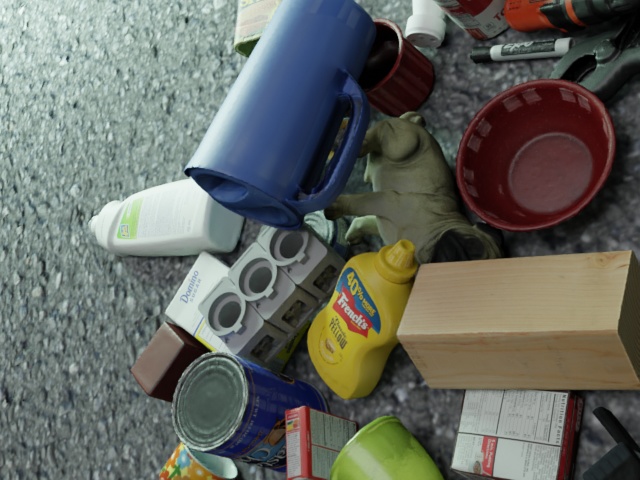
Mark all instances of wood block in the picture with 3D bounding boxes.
[{"bbox_3d":[0.188,0.076,0.971,0.206,0.090,0.090,-5,45,33],"label":"wood block"}]

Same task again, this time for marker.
[{"bbox_3d":[0.214,-0.202,1.139,0.121,0.020,0.020,3,73,39],"label":"marker"}]

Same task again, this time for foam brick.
[{"bbox_3d":[-0.179,0.148,1.281,0.051,0.052,0.078,39,96,42],"label":"foam brick"}]

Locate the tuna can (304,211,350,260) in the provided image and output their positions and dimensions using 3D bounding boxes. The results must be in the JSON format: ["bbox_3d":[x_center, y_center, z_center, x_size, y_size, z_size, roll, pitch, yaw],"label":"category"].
[{"bbox_3d":[-0.008,0.001,1.220,0.086,0.033,0.086,-16,62,33],"label":"tuna can"}]

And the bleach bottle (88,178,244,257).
[{"bbox_3d":[-0.208,-0.029,1.375,0.251,0.068,0.102,-2,69,40],"label":"bleach bottle"}]

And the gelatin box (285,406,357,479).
[{"bbox_3d":[0.002,0.214,1.083,0.030,0.089,0.073,-20,60,34],"label":"gelatin box"}]

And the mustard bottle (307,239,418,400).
[{"bbox_3d":[0.050,0.070,1.071,0.096,0.058,0.192,61,141,33],"label":"mustard bottle"}]

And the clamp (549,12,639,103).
[{"bbox_3d":[0.296,-0.176,1.046,0.172,0.039,0.120,-43,34,23],"label":"clamp"}]

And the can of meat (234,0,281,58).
[{"bbox_3d":[-0.062,-0.285,1.371,0.102,0.057,0.084,-9,68,36],"label":"can of meat"}]

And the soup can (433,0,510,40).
[{"bbox_3d":[0.162,-0.268,1.153,0.069,0.102,0.068,-16,62,33],"label":"soup can"}]

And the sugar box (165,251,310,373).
[{"bbox_3d":[-0.099,0.091,1.246,0.176,0.048,0.093,32,91,45],"label":"sugar box"}]

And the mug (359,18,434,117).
[{"bbox_3d":[0.071,-0.199,1.210,0.093,0.081,0.117,-40,52,19],"label":"mug"}]

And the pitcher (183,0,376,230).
[{"bbox_3d":[-0.025,-0.139,1.115,0.242,0.149,0.145,-65,7,-13],"label":"pitcher"}]

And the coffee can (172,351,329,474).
[{"bbox_3d":[-0.071,0.183,1.120,0.103,0.140,0.103,-16,62,33],"label":"coffee can"}]

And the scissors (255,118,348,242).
[{"bbox_3d":[-0.012,-0.070,1.243,0.096,0.016,0.202,16,89,24],"label":"scissors"}]

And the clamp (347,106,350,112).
[{"bbox_3d":[-0.047,-0.133,1.302,0.165,0.036,0.210,32,94,34],"label":"clamp"}]

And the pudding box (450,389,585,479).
[{"bbox_3d":[0.182,0.181,0.989,0.114,0.039,0.090,1,71,37],"label":"pudding box"}]

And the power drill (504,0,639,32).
[{"bbox_3d":[0.280,-0.302,1.082,0.185,0.057,0.187,7,73,56],"label":"power drill"}]

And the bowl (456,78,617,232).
[{"bbox_3d":[0.218,-0.075,1.051,0.162,0.055,0.162,-12,65,28],"label":"bowl"}]
